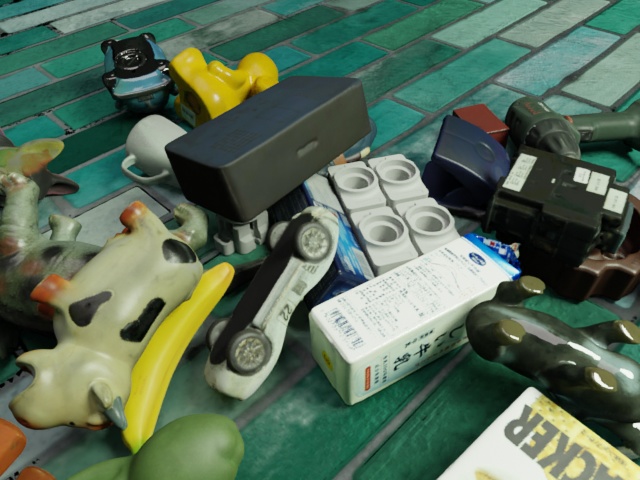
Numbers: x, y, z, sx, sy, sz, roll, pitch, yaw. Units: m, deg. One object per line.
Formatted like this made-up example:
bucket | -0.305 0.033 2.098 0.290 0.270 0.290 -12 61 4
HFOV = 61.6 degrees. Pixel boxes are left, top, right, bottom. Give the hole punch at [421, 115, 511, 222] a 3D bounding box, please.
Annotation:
hole punch | 0.193 -0.094 0.698 0.116 0.092 0.142 14 42 12

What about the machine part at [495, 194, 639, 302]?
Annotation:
machine part | 0.297 -0.007 0.621 0.179 0.056 0.179 -1 43 1

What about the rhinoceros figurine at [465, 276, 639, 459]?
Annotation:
rhinoceros figurine | 0.212 0.113 0.454 0.190 0.112 0.073 31 54 10

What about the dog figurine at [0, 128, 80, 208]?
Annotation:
dog figurine | -0.446 -0.116 0.746 0.219 0.108 0.192 2 40 -1

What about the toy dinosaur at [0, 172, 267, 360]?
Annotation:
toy dinosaur | -0.237 0.049 0.555 0.405 0.131 0.192 6 60 -1

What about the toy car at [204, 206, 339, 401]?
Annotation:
toy car | -0.045 0.054 0.517 0.074 0.056 0.201 4 60 60

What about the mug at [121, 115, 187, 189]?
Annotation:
mug | -0.211 -0.111 0.742 0.107 0.080 0.109 29 45 19

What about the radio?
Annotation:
radio | -0.058 -0.119 0.635 0.131 0.073 0.229 18 45 40

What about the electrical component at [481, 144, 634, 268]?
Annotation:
electrical component | 0.255 -0.036 0.570 0.134 0.058 0.115 24 50 23

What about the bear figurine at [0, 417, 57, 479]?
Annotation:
bear figurine | -0.323 0.188 0.407 0.196 0.120 0.132 13 42 23

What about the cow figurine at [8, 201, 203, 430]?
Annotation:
cow figurine | -0.177 0.074 0.460 0.127 0.085 0.195 38 60 0

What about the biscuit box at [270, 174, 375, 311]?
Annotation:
biscuit box | -0.001 -0.002 0.612 0.059 0.063 0.203 21 31 -34

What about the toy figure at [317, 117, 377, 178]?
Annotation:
toy figure | 0.024 -0.123 0.759 0.064 0.057 0.154 23 54 32

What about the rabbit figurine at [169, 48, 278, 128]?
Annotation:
rabbit figurine | -0.129 -0.245 0.852 0.163 0.121 0.173 32 53 25

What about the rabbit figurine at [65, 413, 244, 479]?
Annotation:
rabbit figurine | -0.111 0.207 0.375 0.159 0.121 0.170 -4 54 30

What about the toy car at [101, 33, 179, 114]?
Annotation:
toy car | -0.300 -0.265 0.892 0.109 0.102 0.162 -19 55 -14

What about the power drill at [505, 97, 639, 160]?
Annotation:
power drill | 0.365 -0.139 0.723 0.207 0.085 0.232 -7 27 -1
